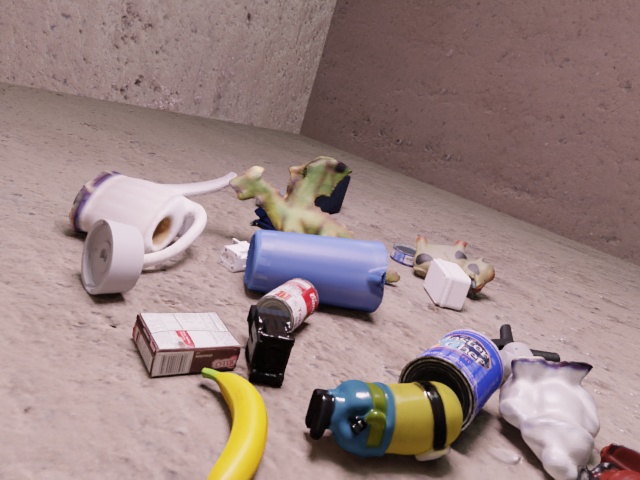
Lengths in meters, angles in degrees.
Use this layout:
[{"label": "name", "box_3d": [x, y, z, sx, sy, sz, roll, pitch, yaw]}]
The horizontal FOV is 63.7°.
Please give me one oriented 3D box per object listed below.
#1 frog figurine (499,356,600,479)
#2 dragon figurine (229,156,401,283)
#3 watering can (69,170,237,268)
[{"label": "frog figurine", "box_3d": [0.311, 0.248, 0.689, 0.137, 0.120, 0.163, 21, 49, -16]}, {"label": "dragon figurine", "box_3d": [0.003, -0.055, 1.102, 0.410, 0.241, 0.123, 12, 10, -11]}, {"label": "watering can", "box_3d": [-0.312, -0.067, 0.975, 0.225, 0.101, 0.355, 20, 36, 6]}]
